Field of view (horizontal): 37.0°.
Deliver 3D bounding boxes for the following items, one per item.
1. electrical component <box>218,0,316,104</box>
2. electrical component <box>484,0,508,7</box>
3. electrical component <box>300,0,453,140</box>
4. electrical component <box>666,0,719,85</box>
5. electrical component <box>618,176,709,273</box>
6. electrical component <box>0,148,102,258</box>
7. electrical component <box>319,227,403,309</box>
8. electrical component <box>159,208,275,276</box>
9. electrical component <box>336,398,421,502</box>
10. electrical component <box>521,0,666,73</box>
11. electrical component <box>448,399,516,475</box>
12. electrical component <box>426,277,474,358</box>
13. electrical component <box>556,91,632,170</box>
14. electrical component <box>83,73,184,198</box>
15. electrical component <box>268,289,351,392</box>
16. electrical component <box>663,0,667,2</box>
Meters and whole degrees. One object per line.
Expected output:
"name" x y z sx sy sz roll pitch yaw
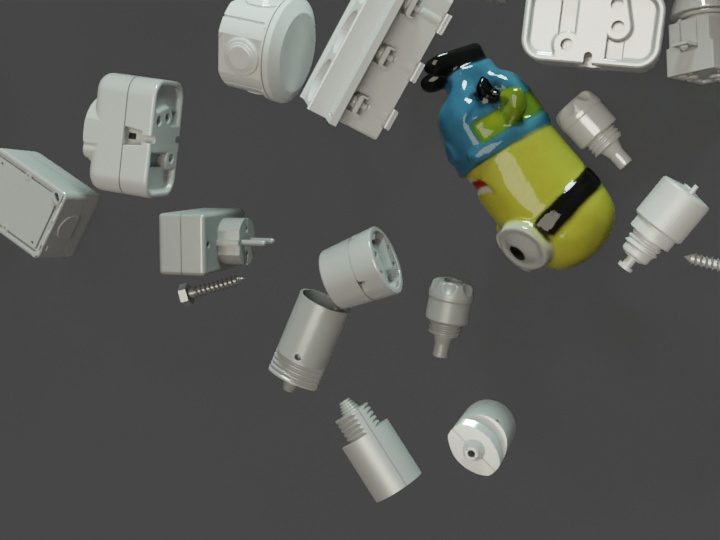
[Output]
"electrical component" -0.070 -0.172 0.826 0.051 0.080 0.080 16 100 19
"electrical component" 0.097 -0.227 0.789 0.045 0.045 0.055 24 102 12
"electrical component" 0.013 -0.165 0.806 0.063 0.078 0.121 25 104 -19
"electrical component" 0.242 -0.163 0.751 0.048 0.066 0.055 -5 86 50
"electrical component" 0.217 -0.032 0.780 0.040 0.040 0.078 39 105 8
"electrical component" -0.276 -0.060 0.909 0.096 0.061 0.061 33 104 18
"electrical component" 0.000 0.000 0.839 0.047 0.055 0.055 -21 90 20
"electrical component" -0.106 -0.023 0.850 0.076 0.083 0.047 2 97 16
"electrical component" 0.009 0.138 0.857 0.043 0.043 0.081 -34 86 17
"electrical component" 0.168 -0.171 0.768 0.095 0.059 0.053 8 98 15
"electrical component" 0.091 0.128 0.813 0.043 0.081 0.043 2 97 16
"electrical component" 0.067 0.038 0.834 0.035 0.035 0.061 13 102 14
"electrical component" 0.174 -0.100 0.788 0.035 0.035 0.061 -42 86 16
"electrical component" -0.186 -0.110 0.878 0.059 0.054 0.095 10 99 14
"electrical component" -0.043 0.061 0.862 0.043 0.043 0.081 26 103 12
"electrical component" 0.198 -0.232 0.761 0.081 0.043 0.043 41 105 8
